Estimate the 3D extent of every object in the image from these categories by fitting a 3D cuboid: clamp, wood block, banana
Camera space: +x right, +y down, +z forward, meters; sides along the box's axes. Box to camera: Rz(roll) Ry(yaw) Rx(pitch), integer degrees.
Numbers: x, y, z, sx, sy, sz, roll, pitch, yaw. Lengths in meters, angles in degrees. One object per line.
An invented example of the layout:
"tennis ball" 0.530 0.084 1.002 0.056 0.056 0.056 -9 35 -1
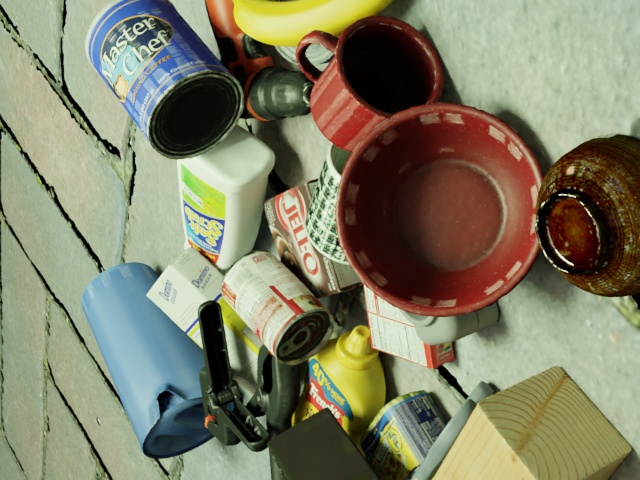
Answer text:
"clamp" -0.044 0.174 1.105 0.120 0.039 0.172 58 150 37
"clamp" -0.100 0.178 1.154 0.210 0.036 0.164 106 144 -59
"wood block" 0.151 0.209 0.866 0.090 0.090 0.206 52 143 29
"banana" 0.000 -0.198 0.878 0.198 0.037 0.069 -4 102 31

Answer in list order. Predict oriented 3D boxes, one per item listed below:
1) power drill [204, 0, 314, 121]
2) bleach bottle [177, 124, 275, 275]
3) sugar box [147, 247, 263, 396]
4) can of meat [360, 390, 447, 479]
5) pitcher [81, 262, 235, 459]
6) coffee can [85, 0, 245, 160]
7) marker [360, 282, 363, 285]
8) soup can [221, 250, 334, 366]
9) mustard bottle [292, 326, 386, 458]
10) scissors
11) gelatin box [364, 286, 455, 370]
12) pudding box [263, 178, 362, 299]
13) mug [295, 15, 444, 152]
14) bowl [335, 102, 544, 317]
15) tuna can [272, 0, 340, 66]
"power drill" -0.069 -0.207 1.027 0.185 0.057 0.187 11 114 55
"bleach bottle" -0.104 -0.019 1.151 0.103 0.068 0.251 37 149 21
"sugar box" -0.106 0.094 1.190 0.176 0.048 0.093 46 145 0
"can of meat" 0.087 0.199 0.993 0.084 0.057 0.102 58 146 24
"pitcher" -0.212 0.153 1.379 0.243 0.144 0.149 56 133 30
"coffee can" -0.151 -0.161 1.033 0.140 0.102 0.103 51 143 33
"marker" 0.031 -0.013 1.006 0.020 0.020 0.121 -14 94 58
"soup can" -0.043 0.065 1.037 0.102 0.068 0.068 44 139 36
"mustard bottle" 0.022 0.155 1.069 0.096 0.058 0.192 52 143 33
"scissors" 0.082 0.202 0.892 0.016 0.202 0.096 35 177 14
"gelatin box" 0.079 0.070 0.965 0.089 0.030 0.073 14 119 54
"pudding box" -0.007 0.001 1.053 0.090 0.039 0.113 -21 88 58
"mug" 0.032 -0.128 0.868 0.117 0.093 0.082 29 153 -9
"bowl" 0.095 -0.021 0.822 0.162 0.162 0.055 66 -168 9
"tuna can" -0.004 -0.196 0.930 0.086 0.033 0.086 11 110 34
